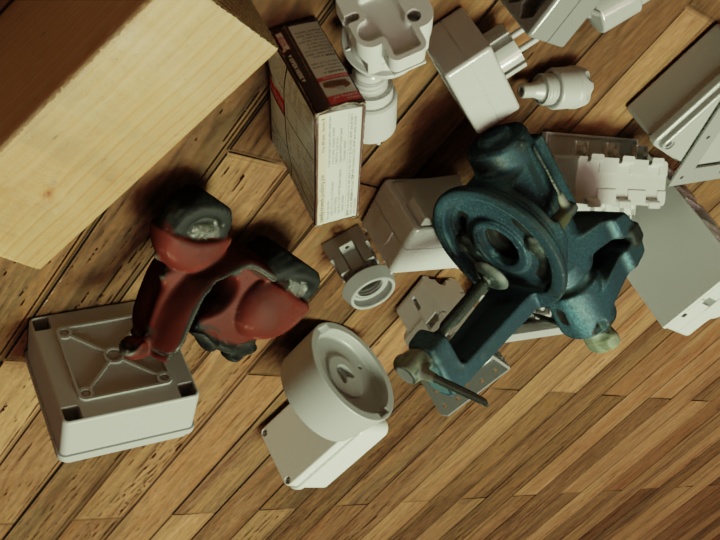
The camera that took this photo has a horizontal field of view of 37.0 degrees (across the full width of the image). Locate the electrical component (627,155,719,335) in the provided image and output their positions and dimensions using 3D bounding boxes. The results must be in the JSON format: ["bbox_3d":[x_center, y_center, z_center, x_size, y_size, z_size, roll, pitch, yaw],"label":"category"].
[{"bbox_3d":[0.297,-0.023,1.033,0.089,0.150,0.062,-44,143,23],"label":"electrical component"}]

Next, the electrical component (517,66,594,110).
[{"bbox_3d":[0.155,-0.145,0.863,0.061,0.035,0.035,-8,142,-25],"label":"electrical component"}]

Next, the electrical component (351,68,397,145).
[{"bbox_3d":[0.007,-0.125,0.771,0.040,0.040,0.078,-20,147,-14],"label":"electrical component"}]

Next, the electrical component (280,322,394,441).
[{"bbox_3d":[-0.027,0.110,1.016,0.060,0.108,0.108,-39,147,26],"label":"electrical component"}]

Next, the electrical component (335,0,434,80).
[{"bbox_3d":[0.016,-0.160,0.705,0.058,0.078,0.057,-25,166,-6],"label":"electrical component"}]

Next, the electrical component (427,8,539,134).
[{"bbox_3d":[0.097,-0.156,0.792,0.076,0.047,0.083,-32,148,7],"label":"electrical component"}]

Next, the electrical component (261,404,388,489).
[{"bbox_3d":[-0.038,0.165,1.106,0.113,0.078,0.057,-44,148,22],"label":"electrical component"}]

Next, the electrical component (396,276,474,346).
[{"bbox_3d":[0.080,0.058,1.037,0.050,0.089,0.055,4,135,-41],"label":"electrical component"}]

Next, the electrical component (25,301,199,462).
[{"bbox_3d":[-0.196,0.084,0.845,0.109,0.108,0.056,-10,140,-28],"label":"electrical component"}]

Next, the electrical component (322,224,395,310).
[{"bbox_3d":[0.000,0.000,0.926,0.048,0.055,0.066,-29,148,0],"label":"electrical component"}]

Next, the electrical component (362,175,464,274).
[{"bbox_3d":[0.062,-0.041,0.911,0.096,0.061,0.061,-5,140,-33],"label":"electrical component"}]

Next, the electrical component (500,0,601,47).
[{"bbox_3d":[0.141,-0.194,0.755,0.077,0.065,0.047,5,135,-42],"label":"electrical component"}]

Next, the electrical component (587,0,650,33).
[{"bbox_3d":[0.199,-0.210,0.802,0.078,0.040,0.040,-31,148,2],"label":"electrical component"}]

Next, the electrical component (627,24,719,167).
[{"bbox_3d":[0.313,-0.148,0.960,0.109,0.056,0.109,-44,145,23],"label":"electrical component"}]

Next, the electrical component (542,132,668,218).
[{"bbox_3d":[0.214,-0.080,0.960,0.121,0.063,0.078,-1,98,-36],"label":"electrical component"}]

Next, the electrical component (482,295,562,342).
[{"bbox_3d":[0.178,0.028,1.059,0.121,0.078,0.063,-9,121,10],"label":"electrical component"}]
